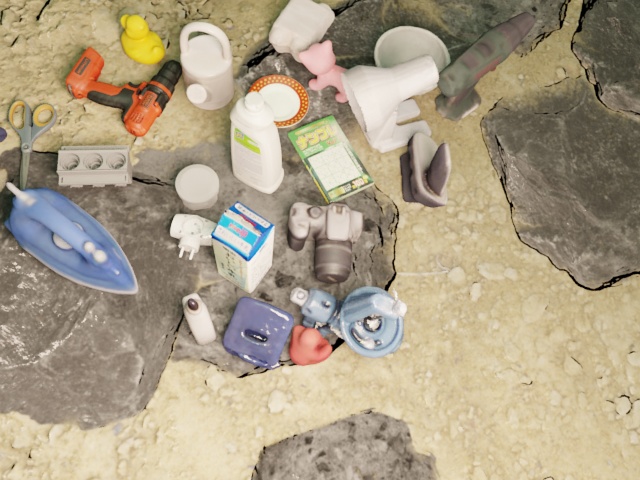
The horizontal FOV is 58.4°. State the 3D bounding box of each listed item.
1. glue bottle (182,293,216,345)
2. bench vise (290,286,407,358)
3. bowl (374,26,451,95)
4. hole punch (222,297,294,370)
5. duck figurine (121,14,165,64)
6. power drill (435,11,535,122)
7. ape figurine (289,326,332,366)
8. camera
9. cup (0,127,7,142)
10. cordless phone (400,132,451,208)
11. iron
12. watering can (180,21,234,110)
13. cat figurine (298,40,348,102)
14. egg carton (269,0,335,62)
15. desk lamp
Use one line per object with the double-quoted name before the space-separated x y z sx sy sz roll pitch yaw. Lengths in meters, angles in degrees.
"glue bottle" -0.204 0.122 0.945 0.037 0.173 0.078 -24 74 -15
"bench vise" 0.054 0.130 0.951 0.207 0.219 0.121 3 69 -6
"bowl" 0.192 -0.375 1.241 0.167 0.074 0.167 3 69 -6
"hole punch" -0.105 0.162 0.987 0.108 0.091 0.101 21 68 1
"duck figurine" -0.369 -0.420 1.179 0.104 0.086 0.078 41 70 9
"power drill" 0.319 -0.345 1.174 0.230 0.208 0.075 -38 78 -19
"ape figurine" -0.019 0.179 0.992 0.076 0.092 0.077 -32 76 -17
"camera" 0.010 0.004 1.058 0.143 0.101 0.137 5 69 -5
"cup" -0.616 -0.157 1.041 0.118 0.095 0.091 -33 76 -17
"cordless phone" 0.220 -0.156 1.101 0.094 0.185 0.147 -3 69 -8
"iron" -0.424 -0.003 0.982 0.258 0.141 0.119 34 69 6
"watering can" -0.218 -0.341 1.110 0.101 0.194 0.173 -11 71 -11
"cat figurine" 0.019 -0.361 1.189 0.128 0.117 0.067 22 68 1
"egg carton" -0.040 -0.465 1.248 0.107 0.069 0.150 27 68 3
"desk lamp" 0.136 -0.269 1.118 0.203 0.213 0.118 -20 73 -14
